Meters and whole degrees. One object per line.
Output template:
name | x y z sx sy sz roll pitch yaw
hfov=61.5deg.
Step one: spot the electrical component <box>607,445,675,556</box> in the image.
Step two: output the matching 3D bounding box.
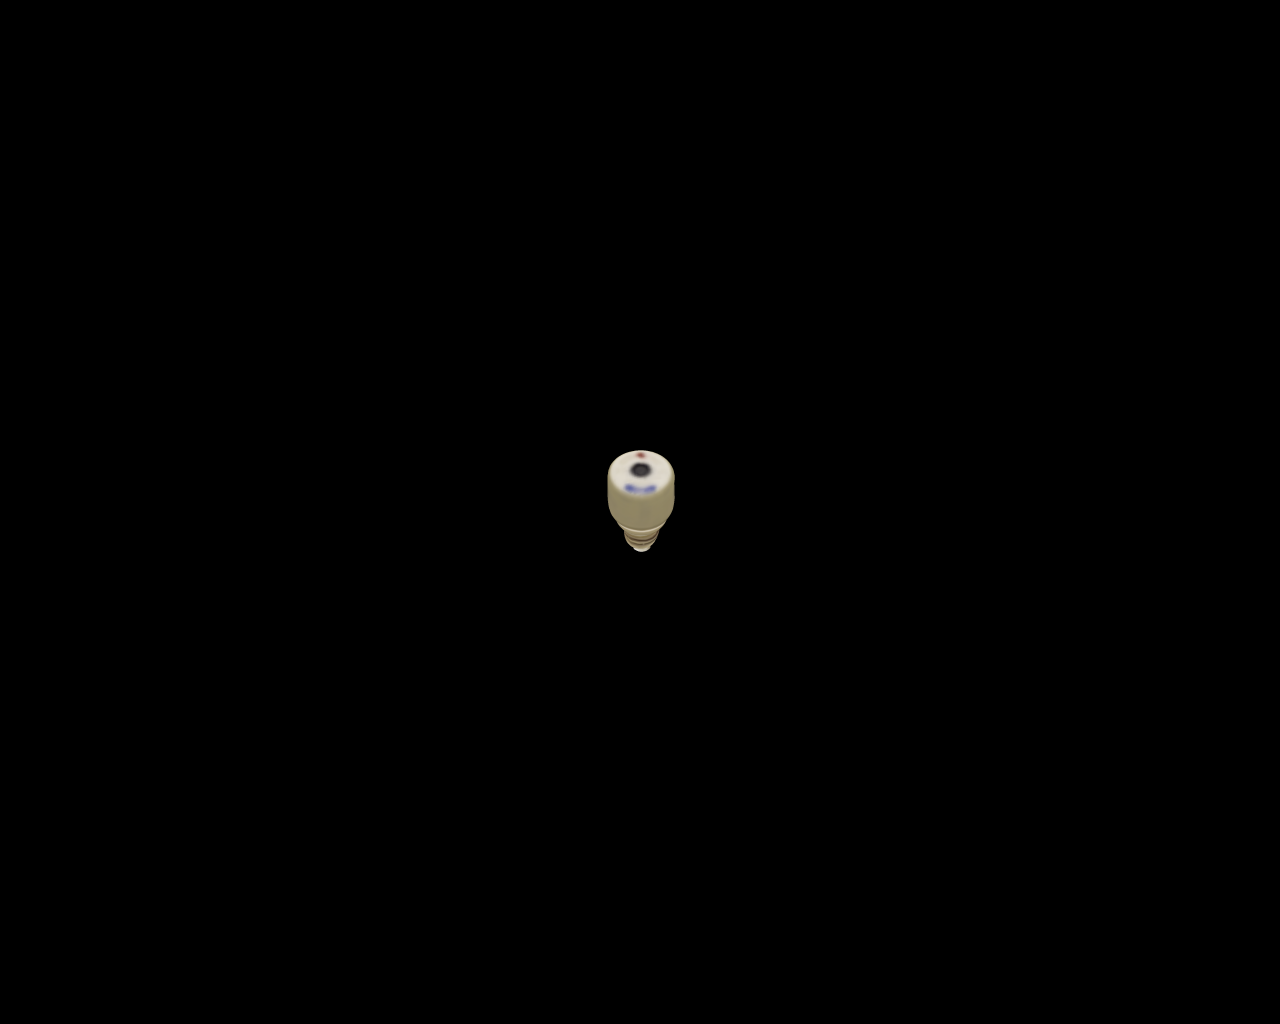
electrical component | 0.001 -0.003 0.650 0.040 0.040 0.078 0 -41 0
